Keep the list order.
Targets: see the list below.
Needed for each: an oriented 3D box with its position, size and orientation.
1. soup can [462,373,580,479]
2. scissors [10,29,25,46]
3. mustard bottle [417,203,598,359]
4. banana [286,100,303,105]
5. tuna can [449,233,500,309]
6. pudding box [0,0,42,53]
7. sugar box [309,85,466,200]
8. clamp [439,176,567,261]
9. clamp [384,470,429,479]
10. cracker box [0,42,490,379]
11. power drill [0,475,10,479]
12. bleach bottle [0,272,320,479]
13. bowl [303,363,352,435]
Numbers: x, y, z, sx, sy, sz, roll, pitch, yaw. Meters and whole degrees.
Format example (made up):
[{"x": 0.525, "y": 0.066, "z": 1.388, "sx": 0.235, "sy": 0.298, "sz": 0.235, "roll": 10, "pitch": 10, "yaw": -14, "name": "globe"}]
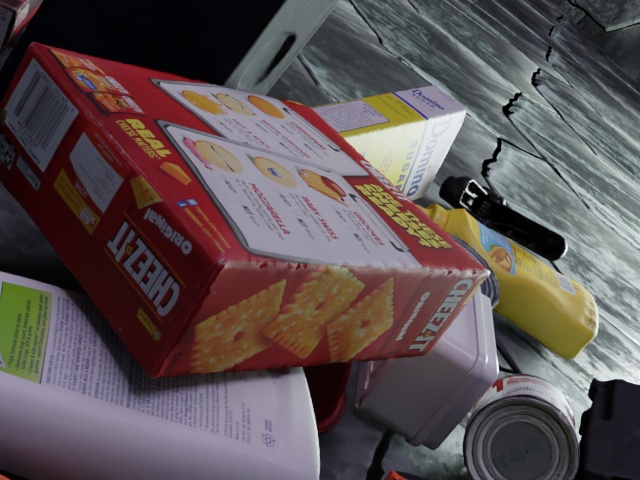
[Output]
[{"x": 0.124, "y": 0.122, "z": 0.657, "sx": 0.068, "sy": 0.068, "sz": 0.102, "roll": 42, "pitch": 7, "yaw": 9, "name": "soup can"}, {"x": -0.183, "y": -0.169, "z": 0.839, "sx": 0.096, "sy": 0.016, "sz": 0.201, "roll": 37, "pitch": 24, "yaw": 1, "name": "scissors"}, {"x": 0.148, "y": 0.025, "z": 0.918, "sx": 0.191, "sy": 0.058, "sz": 0.096, "roll": 33, "pitch": 22, "yaw": -14, "name": "mustard bottle"}, {"x": -0.031, "y": -0.085, "z": 0.885, "sx": 0.070, "sy": 0.037, "sz": 0.197, "roll": 43, "pitch": 23, "yaw": 12, "name": "banana"}, {"x": 0.095, "y": 0.033, "z": 0.833, "sx": 0.086, "sy": 0.034, "sz": 0.086, "roll": 21, "pitch": 39, "yaw": -18, "name": "tuna can"}, {"x": -0.246, "y": -0.176, "z": 0.713, "sx": 0.113, "sy": 0.039, "sz": 0.090, "roll": 22, "pitch": 26, "yaw": -10, "name": "pudding box"}, {"x": 0.038, "y": -0.063, "z": 0.825, "sx": 0.048, "sy": 0.093, "sz": 0.175, "roll": 42, "pitch": 36, "yaw": 26, "name": "sugar box"}, {"x": 0.147, "y": -0.033, "z": 0.993, "sx": 0.120, "sy": 0.039, "sz": 0.172, "roll": 37, "pitch": -1, "yaw": -21, "name": "clamp"}, {"x": 0.119, "y": 0.194, "z": 0.578, "sx": 0.210, "sy": 0.036, "sz": 0.164, "roll": 32, "pitch": 15, "yaw": -14, "name": "clamp"}, {"x": -0.037, "y": -0.011, "z": 0.541, "sx": 0.213, "sy": 0.072, "sz": 0.164, "roll": 5, "pitch": 35, "yaw": -52, "name": "cracker box"}, {"x": -0.076, "y": 0.171, "z": 0.318, "sx": 0.184, "sy": 0.057, "sz": 0.187, "roll": 35, "pitch": 20, "yaw": 0, "name": "power drill"}, {"x": -0.122, "y": 0.055, "z": 0.459, "sx": 0.250, "sy": 0.068, "sz": 0.102, "roll": 25, "pitch": 25, "yaw": -24, "name": "bleach bottle"}, {"x": -0.035, "y": 0.037, "z": 0.629, "sx": 0.162, "sy": 0.055, "sz": 0.162, "roll": 32, "pitch": 23, "yaw": -16, "name": "bowl"}]
